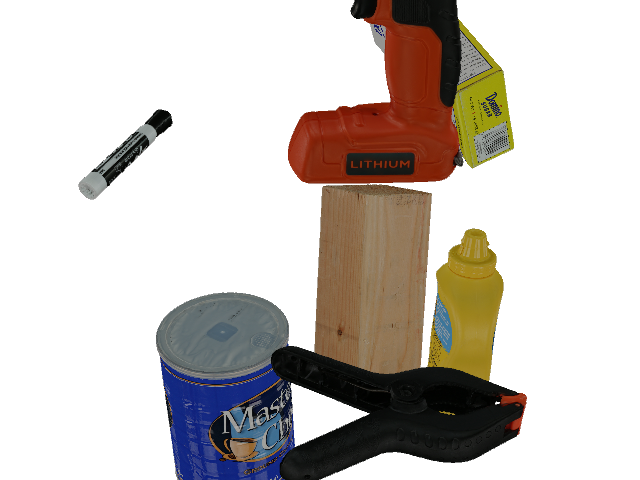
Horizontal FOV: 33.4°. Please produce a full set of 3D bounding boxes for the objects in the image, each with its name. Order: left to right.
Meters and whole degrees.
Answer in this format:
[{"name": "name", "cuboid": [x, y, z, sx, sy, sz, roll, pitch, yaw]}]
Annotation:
[{"name": "marker", "cuboid": [-0.166, -0.077, 0.926, 0.020, 0.020, 0.121, 0, 37, 35]}, {"name": "coffee can", "cuboid": [-0.073, 0.128, 0.857, 0.103, 0.140, 0.103, -2, 32, 1]}, {"name": "power drill", "cuboid": [0.024, -0.123, 0.615, 0.184, 0.188, 0.057, 0, 37, -8]}, {"name": "wood block", "cuboid": [0.056, 0.045, 1.176, 0.090, 0.206, 0.091, -3, 11, -34]}, {"name": "clamp", "cuboid": [0.048, 0.117, 0.684, 0.171, 0.039, 0.120, 4, 37, 2]}, {"name": "sugar box", "cuboid": [0.090, -0.148, 0.852, 0.048, 0.176, 0.093, -25, -37, -3]}, {"name": "mustard bottle", "cuboid": [0.126, 0.077, 0.945, 0.058, 0.192, 0.096, 1, 29, -2]}]
